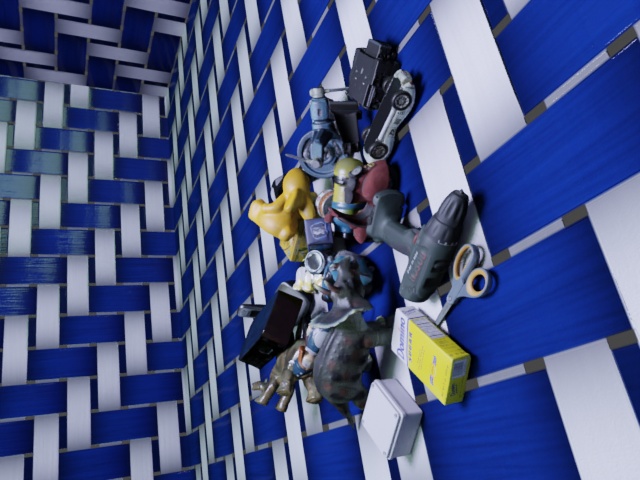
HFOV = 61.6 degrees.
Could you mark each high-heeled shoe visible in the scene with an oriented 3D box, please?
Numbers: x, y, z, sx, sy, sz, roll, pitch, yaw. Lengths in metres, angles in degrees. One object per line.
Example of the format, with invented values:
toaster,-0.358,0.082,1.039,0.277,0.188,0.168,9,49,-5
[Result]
high-heeled shoe,-0.060,-0.141,1.449,0.248,0.086,0.145,-65,33,30

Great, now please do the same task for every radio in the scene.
radio,-0.129,0.233,1.365,0.229,0.073,0.131,-52,16,51

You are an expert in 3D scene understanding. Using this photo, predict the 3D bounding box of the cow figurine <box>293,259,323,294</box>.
cow figurine,-0.007,0.087,1.352,0.167,0.068,0.098,-12,67,63

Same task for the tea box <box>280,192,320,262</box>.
tea box,-0.046,-0.036,1.430,0.098,0.068,0.169,55,135,51

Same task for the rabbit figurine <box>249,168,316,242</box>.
rabbit figurine,-0.079,-0.093,1.311,0.173,0.122,0.162,-62,30,7

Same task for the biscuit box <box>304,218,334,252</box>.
biscuit box,-0.003,-0.004,1.259,0.202,0.059,0.063,93,170,-80

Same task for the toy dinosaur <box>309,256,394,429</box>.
toy dinosaur,0.048,0.242,1.085,0.131,0.192,0.404,-135,53,-59

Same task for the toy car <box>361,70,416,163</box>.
toy car,0.137,-0.243,1.080,0.074,0.056,0.201,-106,31,-45

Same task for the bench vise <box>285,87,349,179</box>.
bench vise,0.005,-0.232,1.235,0.241,0.129,0.223,-73,-10,-63

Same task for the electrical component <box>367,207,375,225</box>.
electrical component,0.125,-0.039,1.083,0.021,0.063,0.094,-128,45,-52

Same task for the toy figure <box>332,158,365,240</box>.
toy figure,0.065,-0.090,1.185,0.089,0.082,0.180,-54,-29,-83

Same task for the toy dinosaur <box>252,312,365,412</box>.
toy dinosaur,-0.043,0.287,1.289,0.471,0.105,0.198,-34,38,46

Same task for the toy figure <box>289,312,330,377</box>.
toy figure,-0.013,0.228,1.147,0.154,0.064,0.058,-61,-13,4

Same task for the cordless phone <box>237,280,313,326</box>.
cordless phone,-0.125,0.167,1.456,0.146,0.184,0.089,120,147,-45

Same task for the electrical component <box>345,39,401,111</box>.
electrical component,0.112,-0.350,1.136,0.115,0.058,0.134,51,134,51

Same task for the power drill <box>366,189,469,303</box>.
power drill,0.174,-0.019,0.978,0.208,0.086,0.231,43,130,48

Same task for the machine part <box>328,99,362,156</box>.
machine part,0.059,-0.247,1.157,0.039,0.084,0.139,125,144,-57

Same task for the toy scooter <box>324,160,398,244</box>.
toy scooter,0.079,-0.079,1.100,0.075,0.135,0.183,-132,50,-57

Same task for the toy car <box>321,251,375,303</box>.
toy car,0.062,0.080,1.185,0.161,0.109,0.103,104,180,-58
